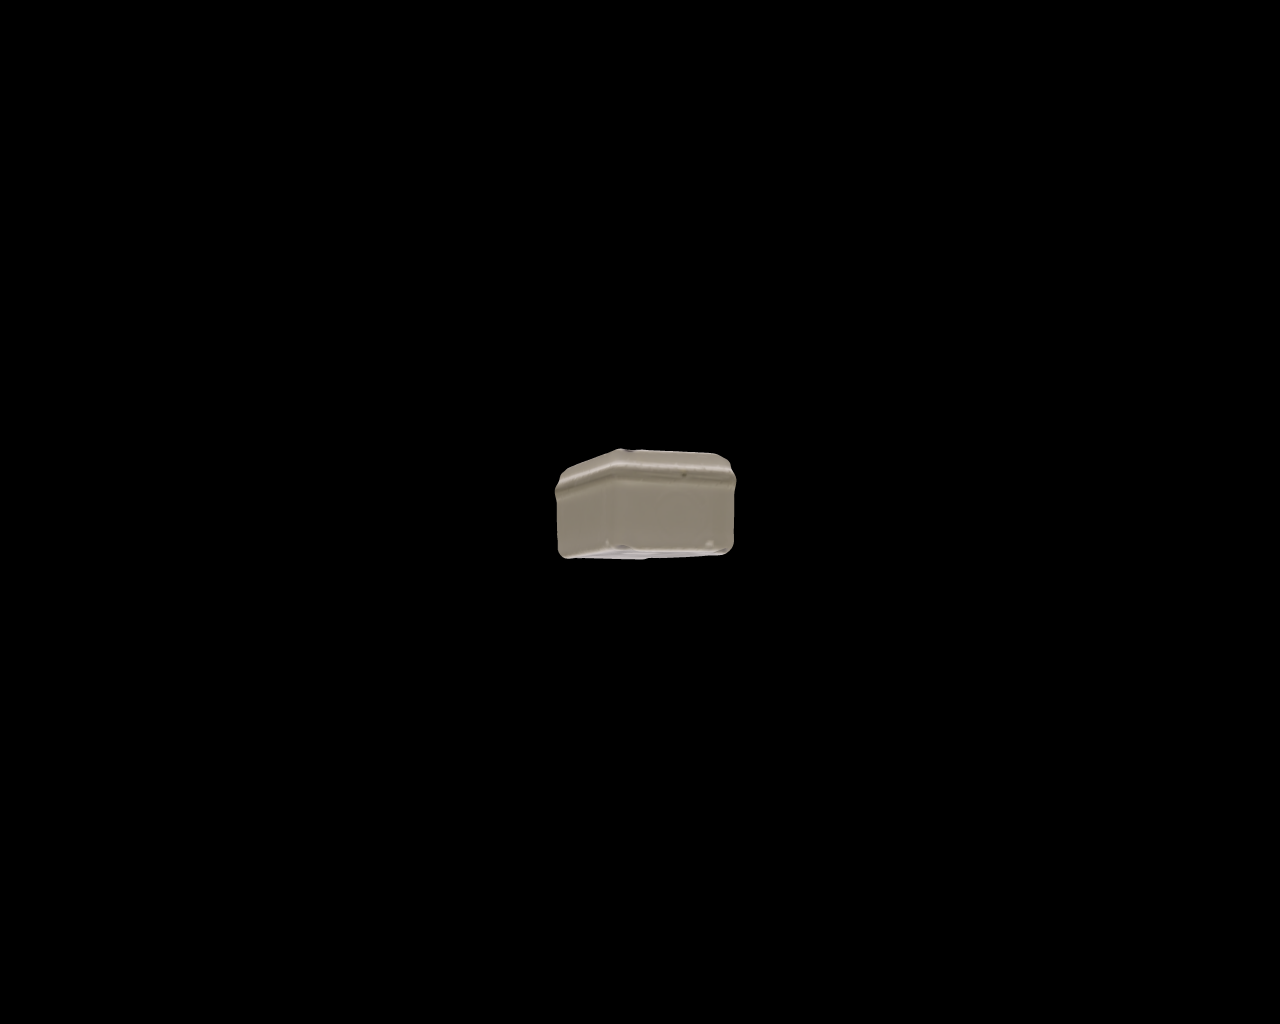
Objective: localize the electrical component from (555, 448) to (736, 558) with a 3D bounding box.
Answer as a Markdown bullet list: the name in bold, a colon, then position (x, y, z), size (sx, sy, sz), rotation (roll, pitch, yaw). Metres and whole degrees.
- **electrical component**: position (0.001, -0.003, 0.650), size (0.078, 0.057, 0.113), rotation (2, -5, -24)
